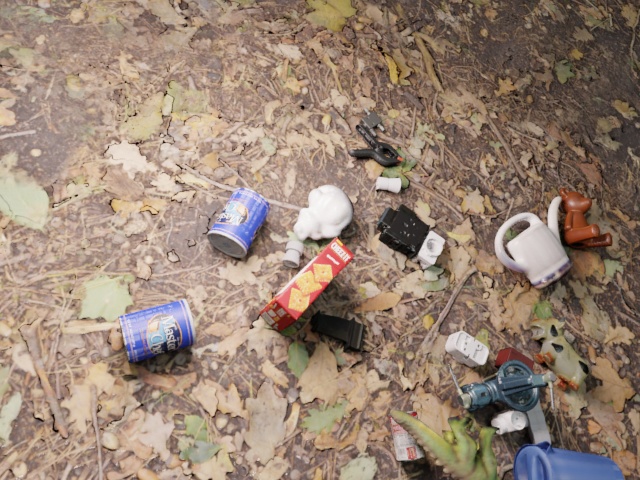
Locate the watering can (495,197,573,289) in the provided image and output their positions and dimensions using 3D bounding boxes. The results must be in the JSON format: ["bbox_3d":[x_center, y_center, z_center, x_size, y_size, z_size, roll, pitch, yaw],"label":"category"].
[{"bbox_3d":[0.665,0.009,1.529,0.351,0.102,0.226,-27,79,-27],"label":"watering can"}]

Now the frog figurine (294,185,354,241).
[{"bbox_3d":[0.004,-0.067,1.329,0.161,0.122,0.137,-20,95,-37],"label":"frog figurine"}]

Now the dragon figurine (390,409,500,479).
[{"bbox_3d":[0.315,0.530,1.125,0.408,0.120,0.249,20,51,-20],"label":"dragon figurine"}]
